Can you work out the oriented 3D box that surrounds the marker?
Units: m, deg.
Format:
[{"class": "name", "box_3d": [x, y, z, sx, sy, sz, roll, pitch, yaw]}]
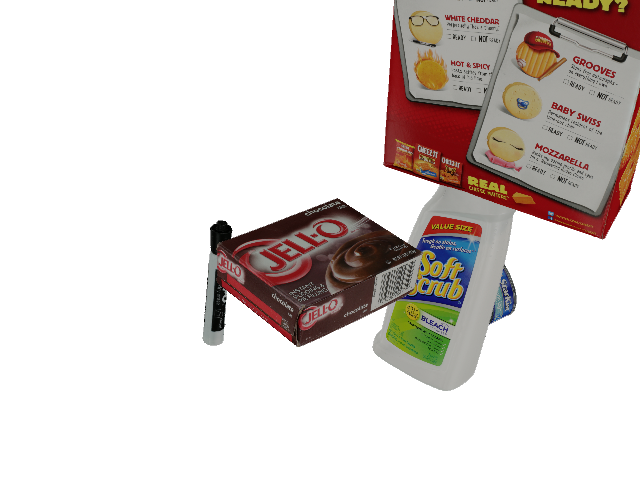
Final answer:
[{"class": "marker", "box_3d": [-0.091, 0.038, 0.937, 0.020, 0.121, 0.020, 6, 28, -3]}]

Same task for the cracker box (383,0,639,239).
[{"class": "cracker box", "box_3d": [0.131, -0.122, 0.676, 0.164, 0.214, 0.072, 21, 45, 21]}]

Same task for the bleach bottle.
[{"class": "bleach bottle", "box_3d": [0.118, 0.011, 0.969, 0.103, 0.251, 0.067, 28, 35, 29]}]

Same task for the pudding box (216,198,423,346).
[{"class": "pudding box", "box_3d": [-0.001, 0.019, 0.729, 0.113, 0.039, 0.090, -20, 41, -37]}]

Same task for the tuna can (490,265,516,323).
[{"class": "tuna can", "box_3d": [0.178, 0.051, 1.186, 0.033, 0.086, 0.086, -24, 9, -20]}]
